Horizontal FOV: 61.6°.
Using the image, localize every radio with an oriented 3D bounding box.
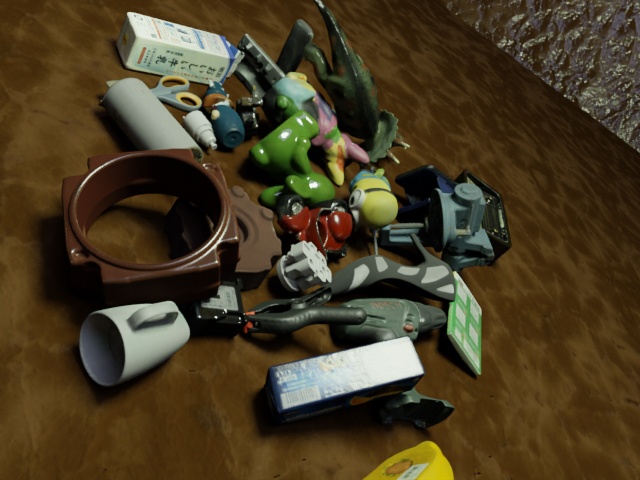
[{"bbox_3d":[0.374,-0.056,1.270,0.131,0.073,0.230,30,39,-13],"label":"radio"}]

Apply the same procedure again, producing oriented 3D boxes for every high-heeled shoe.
[{"bbox_3d":[0.123,0.086,0.917,0.249,0.086,0.145,-26,89,-24],"label":"high-heeled shoe"}]

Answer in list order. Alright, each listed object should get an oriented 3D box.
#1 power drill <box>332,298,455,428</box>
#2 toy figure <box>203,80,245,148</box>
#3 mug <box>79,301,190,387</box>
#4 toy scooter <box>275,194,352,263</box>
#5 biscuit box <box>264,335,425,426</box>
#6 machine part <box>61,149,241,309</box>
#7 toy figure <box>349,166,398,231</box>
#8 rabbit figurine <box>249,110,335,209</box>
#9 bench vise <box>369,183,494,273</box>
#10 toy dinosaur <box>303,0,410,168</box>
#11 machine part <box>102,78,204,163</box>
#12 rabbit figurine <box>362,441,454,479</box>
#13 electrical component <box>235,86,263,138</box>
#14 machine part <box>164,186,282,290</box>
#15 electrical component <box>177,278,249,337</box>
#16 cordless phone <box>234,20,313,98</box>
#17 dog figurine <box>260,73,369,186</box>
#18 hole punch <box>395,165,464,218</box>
[{"bbox_3d":[0.137,0.179,0.836,0.232,0.086,0.207,13,49,-28],"label":"power drill"},{"bbox_3d":[-0.183,-0.235,0.991,0.058,0.064,0.155,-22,56,-8],"label":"toy figure"},{"bbox_3d":[-0.199,0.103,0.611,0.081,0.109,0.107,48,25,18],"label":"mug"},{"bbox_3d":[-0.002,-0.003,0.898,0.184,0.075,0.135,1,73,-54],"label":"toy scooter"},{"bbox_3d":[0.030,0.182,0.699,0.203,0.062,0.059,-9,58,-17],"label":"biscuit box"},{"bbox_3d":[-0.212,-0.019,0.678,0.201,0.087,0.201,-8,58,-19],"label":"machine part"},{"bbox_3d":[0.099,-0.083,1.009,0.180,0.089,0.082,-75,148,-65],"label":"toy figure"},{"bbox_3d":[-0.037,-0.122,0.961,0.170,0.121,0.159,50,40,-12],"label":"rabbit figurine"},{"bbox_3d":[0.214,-0.011,1.039,0.241,0.223,0.129,-2,53,-1],"label":"bench vise"},{"bbox_3d":[0.072,-0.291,1.096,0.192,0.131,0.404,47,-4,33],"label":"toy dinosaur"},{"bbox_3d":[-0.261,-0.171,0.837,0.243,0.079,0.079,48,38,16],"label":"machine part"},{"bbox_3d":[0.135,0.351,0.661,0.162,0.122,0.173,-11,74,-56],"label":"rabbit figurine"},{"bbox_3d":[-0.131,-0.238,1.010,0.045,0.102,0.078,-18,80,-13],"label":"electrical component"},{"bbox_3d":[-0.141,-0.006,0.802,0.179,0.056,0.179,22,43,-22],"label":"machine part"},{"bbox_3d":[-0.159,0.084,0.705,0.119,0.047,0.075,15,44,-32],"label":"electrical component"},{"bbox_3d":[-0.097,-0.397,1.121,0.089,0.184,0.147,-27,73,-46],"label":"cordless phone"},{"bbox_3d":[-0.003,-0.214,1.067,0.219,0.108,0.191,49,12,2],"label":"dog figurine"},{"bbox_3d":[0.227,-0.087,1.141,0.115,0.142,0.092,24,62,-32],"label":"hole punch"}]
